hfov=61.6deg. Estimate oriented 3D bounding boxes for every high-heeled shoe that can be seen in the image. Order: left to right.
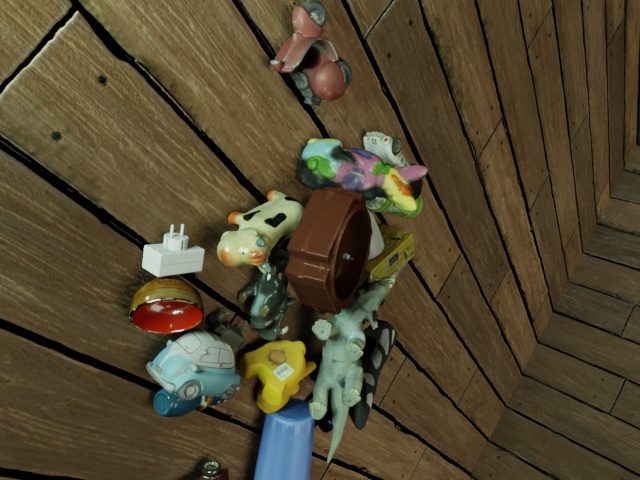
[{"bbox_3d":[0.127,0.311,1.261,0.145,0.086,0.248,13,72,-39],"label":"high-heeled shoe"}]

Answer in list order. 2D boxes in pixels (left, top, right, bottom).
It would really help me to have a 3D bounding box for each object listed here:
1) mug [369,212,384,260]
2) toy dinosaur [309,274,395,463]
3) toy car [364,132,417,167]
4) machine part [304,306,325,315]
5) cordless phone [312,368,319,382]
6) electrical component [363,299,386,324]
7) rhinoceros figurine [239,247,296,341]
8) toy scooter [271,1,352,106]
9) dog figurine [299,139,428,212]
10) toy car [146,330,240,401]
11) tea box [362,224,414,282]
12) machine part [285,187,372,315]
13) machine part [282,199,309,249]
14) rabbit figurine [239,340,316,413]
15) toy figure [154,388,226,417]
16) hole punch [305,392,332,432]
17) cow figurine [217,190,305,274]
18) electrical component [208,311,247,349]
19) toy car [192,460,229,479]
[{"bbox_3d":[0.099,-0.025,1.208,0.109,0.081,0.107,-52,134,-38],"label":"mug"},{"bbox_3d":[0.052,0.253,1.157,0.192,0.131,0.404,-36,140,-67],"label":"toy dinosaur"},{"bbox_3d":[0.162,-0.179,1.208,0.201,0.074,0.056,39,76,-52],"label":"toy car"},{"bbox_3d":[0.017,0.098,1.203,0.084,0.039,0.139,26,89,-44],"label":"machine part"},{"bbox_3d":[0.049,0.256,1.302,0.146,0.089,0.184,-14,107,-45],"label":"cordless phone"},{"bbox_3d":[0.099,0.159,1.250,0.048,0.119,0.075,-18,80,-38],"label":"electrical component"},{"bbox_3d":[-0.097,0.106,1.045,0.112,0.073,0.190,-16,118,-58],"label":"rhinoceros figurine"},{"bbox_3d":[-0.021,-0.301,0.926,0.135,0.075,0.183,-50,136,-23],"label":"toy scooter"},{"bbox_3d":[0.093,-0.122,1.036,0.191,0.219,0.108,12,95,-53],"label":"dog figurine"},{"bbox_3d":[-0.202,0.209,0.919,0.161,0.109,0.103,18,96,-42],"label":"toy car"},{"bbox_3d":[0.137,0.040,1.268,0.169,0.098,0.068,-40,135,-34],"label":"tea box"},{"bbox_3d":[0.025,0.020,0.996,0.201,0.087,0.200,-63,154,-26],"label":"machine part"},{"bbox_3d":[-0.002,-0.003,1.112,0.179,0.056,0.179,-24,124,-42],"label":"machine part"},{"bbox_3d":[-0.091,0.286,1.127,0.162,0.122,0.173,-39,149,-45],"label":"rabbit figurine"},{"bbox_3d":[-0.228,0.283,0.978,0.154,0.064,0.058,10,63,-57],"label":"toy figure"},{"bbox_3d":[0.033,0.418,1.341,0.142,0.092,0.115,-49,143,-28],"label":"hole punch"},{"bbox_3d":[-0.097,-0.011,0.934,0.195,0.127,0.085,-34,129,-39],"label":"cow figurine"},{"bbox_3d":[-0.176,0.176,1.003,0.078,0.045,0.102,-38,139,8],"label":"electrical component"},{"bbox_3d":[-0.268,0.502,1.043,0.202,0.053,0.089,-17,110,-41],"label":"toy car"}]
